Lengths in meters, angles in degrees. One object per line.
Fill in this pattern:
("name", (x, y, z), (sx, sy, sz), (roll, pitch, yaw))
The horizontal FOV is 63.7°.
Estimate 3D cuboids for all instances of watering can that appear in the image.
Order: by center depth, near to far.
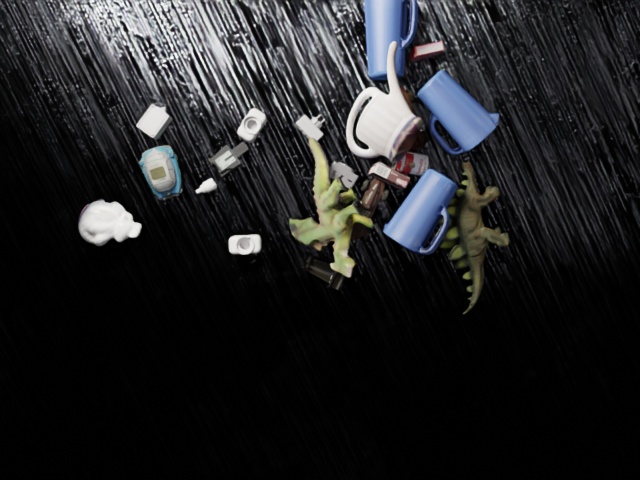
("watering can", (0.202, -0.374, 1.500), (0.226, 0.105, 0.341), (40, 124, 19))

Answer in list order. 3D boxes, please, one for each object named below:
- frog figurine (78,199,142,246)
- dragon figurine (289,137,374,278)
("frog figurine", (-0.615, -0.041, 1.509), (0.160, 0.121, 0.139), (26, 71, 6))
("dragon figurine", (0.005, -0.078, 1.546), (0.240, 0.123, 0.412), (-35, 83, 19))
